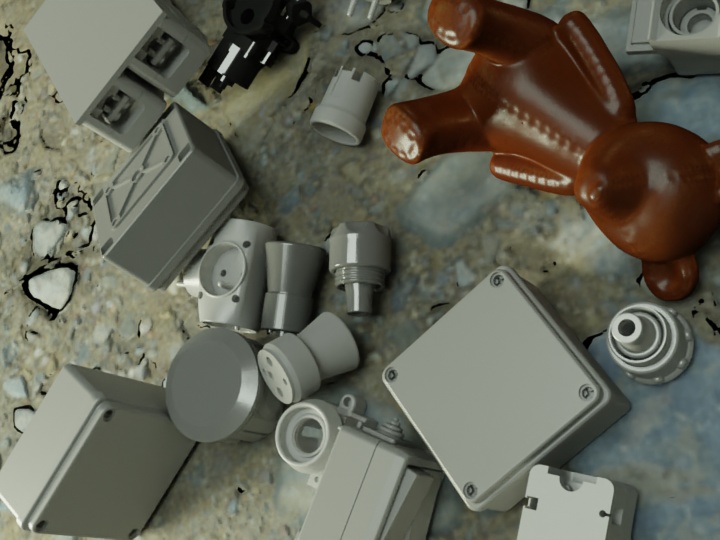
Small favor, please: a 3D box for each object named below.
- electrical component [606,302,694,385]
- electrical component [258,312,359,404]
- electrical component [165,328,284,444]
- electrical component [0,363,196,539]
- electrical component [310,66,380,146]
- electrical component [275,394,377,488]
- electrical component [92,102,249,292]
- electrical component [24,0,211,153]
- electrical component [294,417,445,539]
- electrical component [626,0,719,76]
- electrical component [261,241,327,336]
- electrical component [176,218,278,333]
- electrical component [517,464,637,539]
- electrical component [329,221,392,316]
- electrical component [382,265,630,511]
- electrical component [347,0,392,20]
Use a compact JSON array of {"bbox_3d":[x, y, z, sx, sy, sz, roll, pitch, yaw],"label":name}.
[{"bbox_3d":[0.162,0.039,0.620,0.048,0.062,0.048,-9,73,28],"label":"electrical component"},{"bbox_3d":[-0.035,0.060,0.726,0.055,0.045,0.045,-28,53,-27],"label":"electrical component"},{"bbox_3d":[-0.094,0.084,0.764,0.080,0.051,0.080,-9,72,28],"label":"electrical component"},{"bbox_3d":[-0.186,0.133,0.771,0.056,0.109,0.108,35,95,35],"label":"electrical component"},{"bbox_3d":[-0.010,-0.119,0.780,0.040,0.040,0.046,16,78,33],"label":"electrical component"},{"bbox_3d":[-0.024,0.112,0.713,0.048,0.055,0.066,17,85,33],"label":"electrical component"},{"bbox_3d":[-0.145,-0.056,0.807,0.108,0.056,0.108,-48,30,10],"label":"electrical component"},{"bbox_3d":[-0.197,-0.185,0.871,0.105,0.060,0.186,-49,43,10],"label":"electrical component"},{"bbox_3d":[0.014,0.142,0.678,0.061,0.062,0.096,19,86,33],"label":"electrical component"},{"bbox_3d":[0.212,-0.185,0.653,0.079,0.063,0.121,4,78,31],"label":"electrical component"},{"bbox_3d":[-0.050,0.015,0.765,0.044,0.044,0.065,4,83,31],"label":"electrical component"},{"bbox_3d":[-0.104,0.003,0.797,0.079,0.044,0.077,4,79,31],"label":"electrical component"},{"bbox_3d":[0.122,0.161,0.612,0.050,0.056,0.089,7,80,32],"label":"electrical component"},{"bbox_3d":[0.000,0.000,0.738,0.043,0.043,0.062,-7,74,29],"label":"electrical component"},{"bbox_3d":[0.087,0.073,0.658,0.109,0.056,0.108,-43,59,13],"label":"electrical component"},{"bbox_3d":[0.012,-0.222,0.793,0.077,0.043,0.079,17,86,33],"label":"electrical component"}]
